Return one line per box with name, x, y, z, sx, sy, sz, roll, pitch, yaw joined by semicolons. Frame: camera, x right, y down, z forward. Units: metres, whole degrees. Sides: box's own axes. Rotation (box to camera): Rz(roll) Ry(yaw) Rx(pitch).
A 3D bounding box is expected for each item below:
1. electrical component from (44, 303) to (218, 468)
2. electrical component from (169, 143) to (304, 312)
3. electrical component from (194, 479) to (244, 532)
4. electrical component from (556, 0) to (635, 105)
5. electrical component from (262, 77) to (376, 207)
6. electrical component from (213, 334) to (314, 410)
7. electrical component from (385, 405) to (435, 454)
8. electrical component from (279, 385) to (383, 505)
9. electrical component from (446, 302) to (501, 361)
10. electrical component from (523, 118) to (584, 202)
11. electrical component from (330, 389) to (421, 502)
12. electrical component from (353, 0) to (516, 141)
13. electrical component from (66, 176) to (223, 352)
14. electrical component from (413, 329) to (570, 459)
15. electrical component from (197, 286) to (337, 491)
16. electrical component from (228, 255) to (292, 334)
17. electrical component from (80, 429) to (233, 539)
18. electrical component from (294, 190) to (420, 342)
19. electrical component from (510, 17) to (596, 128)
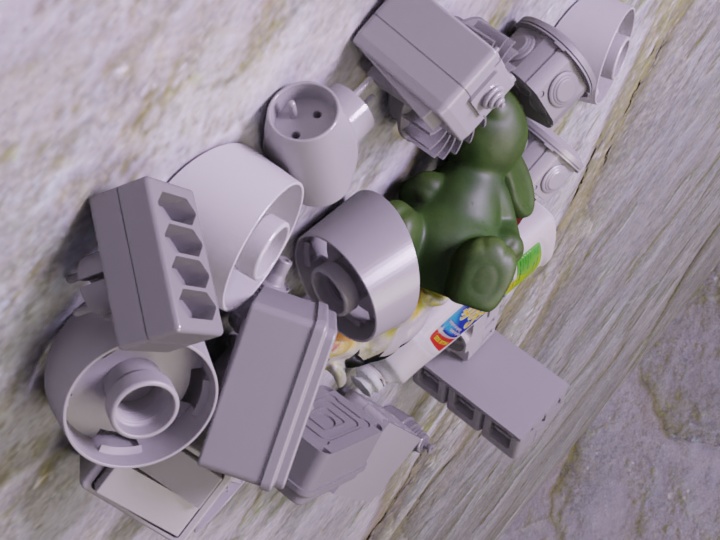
electrical component;-0.133;0.064;0.629;0.099;0.064;0.099;-13;124;-21
electrical component;-0.080;-0.025;0.649;0.099;0.064;0.099;-58;170;-16
electrical component;-0.109;0.153;0.839;0.099;0.064;0.099;-43;157;-23
electrical component;0.204;-0.197;0.961;0.099;0.064;0.099;-54;158;-34
electrical component;-0.018;-0.089;0.668;0.079;0.044;0.077;-46;158;-16
electrical component;-0.077;0.089;0.784;0.051;0.080;0.080;-47;159;-2
electrical component;0.050;0.183;1.206;0.040;0.078;0.040;-33;137;-38
electrical component;-0.042;0.155;0.965;0.113;0.078;0.057;-9;130;-61
electrical component;0.112;0.052;1.154;0.056;0.050;0.089;-43;157;-23
electrical component;0.155;-0.102;0.959;0.051;0.080;0.080;-50;160;10
electrical component;-0.002;0.181;1.109;0.089;0.062;0.150;-51;159;-2
electrical component;0.049;-0.125;0.677;0.061;0.096;0.062;-48;160;5
electrical component;-0.124;0.004;0.572;0.076;0.083;0.047;-18;168;19
electrical component;0.143;0.127;1.198;0.089;0.150;0.061;-43;156;-24
electrical component;-0.058;0.072;0.688;0.108;0.056;0.108;-110;-141;-85
electrical component;-0.066;0.018;0.755;0.061;0.035;0.035;-61;158;15
electrical component;-0.138;0.125;0.701;0.061;0.096;0.061;-53;-162;1
electrical component;0.000;0.000;0.781;0.064;0.099;0.099;-33;153;-28
electrical component;0.142;-0.155;0.846;0.051;0.080;0.080;-46;159;-3
